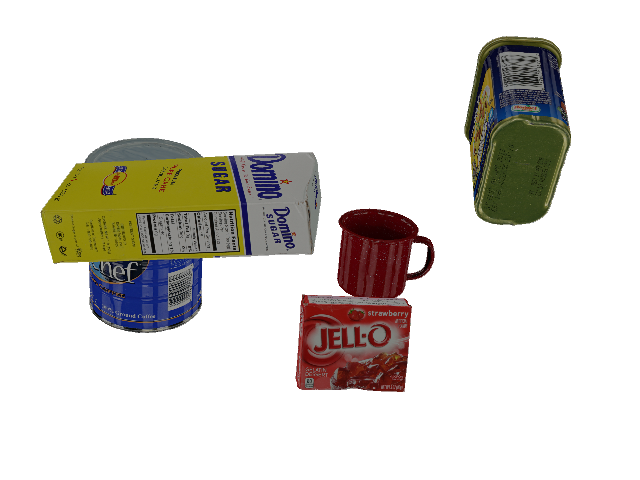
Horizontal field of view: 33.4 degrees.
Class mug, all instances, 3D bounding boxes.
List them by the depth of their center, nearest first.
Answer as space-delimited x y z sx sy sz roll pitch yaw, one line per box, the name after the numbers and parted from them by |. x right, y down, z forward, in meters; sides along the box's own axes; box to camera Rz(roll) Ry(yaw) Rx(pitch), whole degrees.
0.075 0.018 1.251 0.117 0.081 0.093 3 25 -8 | mug

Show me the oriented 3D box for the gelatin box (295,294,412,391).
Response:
0.026 0.084 0.865 0.089 0.073 0.030 2 12 -6 | gelatin box

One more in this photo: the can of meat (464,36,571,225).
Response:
0.133 -0.073 0.727 0.057 0.084 0.102 4 -42 0 | can of meat

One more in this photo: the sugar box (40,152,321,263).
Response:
-0.090 -0.024 0.727 0.176 0.048 0.093 -5 25 5 | sugar box

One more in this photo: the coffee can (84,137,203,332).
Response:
-0.153 -0.005 0.937 0.103 0.140 0.103 4 31 -2 | coffee can
